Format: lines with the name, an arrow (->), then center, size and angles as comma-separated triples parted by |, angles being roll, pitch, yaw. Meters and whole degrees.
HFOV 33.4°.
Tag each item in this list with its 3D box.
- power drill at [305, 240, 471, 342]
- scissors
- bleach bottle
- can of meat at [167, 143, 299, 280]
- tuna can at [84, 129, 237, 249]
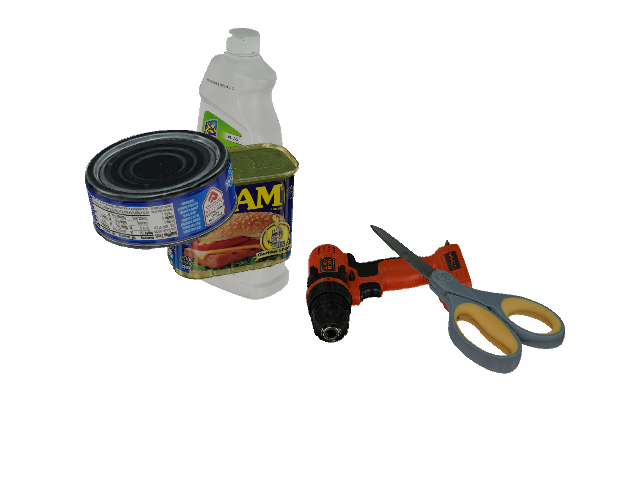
power drill -> 0.076, 0.056, 1.230 | 0.187, 0.057, 0.184 | -2, 28, -1
scissors -> 0.115, 0.036, 0.828 | 0.096, 0.016, 0.202 | -4, 32, -17
bleach bottle -> -0.074, -0.075, 1.025 | 0.103, 0.251, 0.067 | 19, 28, 28
can of meat -> -0.070, -0.023, 0.829 | 0.102, 0.084, 0.057 | -9, 31, -21
tuna can -> -0.092, -0.032, 0.620 | 0.086, 0.034, 0.086 | -4, 32, 2
